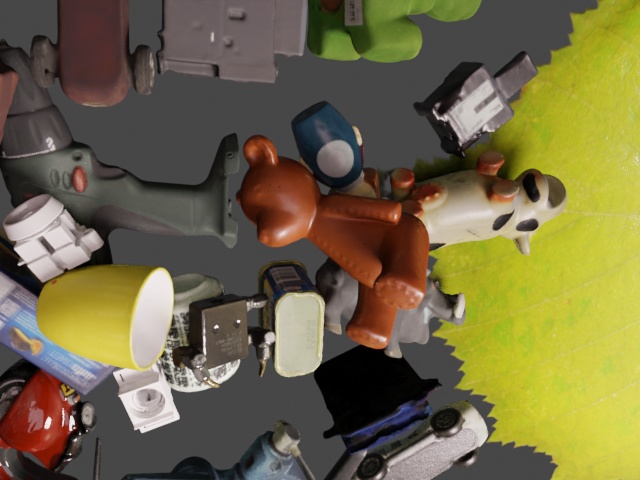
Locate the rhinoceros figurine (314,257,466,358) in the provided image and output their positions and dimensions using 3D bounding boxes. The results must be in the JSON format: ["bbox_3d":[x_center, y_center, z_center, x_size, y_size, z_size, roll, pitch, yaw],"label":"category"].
[{"bbox_3d":[0.080,0.070,0.622,0.190,0.073,0.112,17,92,-19],"label":"rhinoceros figurine"}]

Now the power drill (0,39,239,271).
[{"bbox_3d":[-0.178,-0.059,0.494,0.207,0.086,0.231,-5,112,-18],"label":"power drill"}]

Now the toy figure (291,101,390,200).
[{"bbox_3d":[0.025,-0.068,0.563,0.064,0.058,0.154,-16,121,32],"label":"toy figure"}]

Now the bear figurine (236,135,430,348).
[{"bbox_3d":[0.000,-0.004,0.504,0.196,0.132,0.120,23,140,-4],"label":"bear figurine"}]

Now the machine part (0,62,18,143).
[{"bbox_3d":[-0.330,-0.088,0.357,0.201,0.087,0.201,19,101,-27],"label":"machine part"}]

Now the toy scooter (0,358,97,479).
[{"bbox_3d":[-0.286,0.216,0.548,0.135,0.075,0.183,32,99,0],"label":"toy scooter"}]

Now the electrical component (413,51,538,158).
[{"bbox_3d":[0.170,-0.154,0.577,0.119,0.048,0.074,-44,115,2],"label":"electrical component"}]

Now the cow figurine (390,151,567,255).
[{"bbox_3d":[0.176,-0.031,0.595,0.195,0.085,0.127,-11,145,0],"label":"cow figurine"}]

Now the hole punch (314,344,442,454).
[{"bbox_3d":[0.065,0.194,0.638,0.142,0.116,0.092,-21,121,-8],"label":"hole punch"}]

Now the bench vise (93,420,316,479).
[{"bbox_3d":[-0.131,0.282,0.594,0.240,0.129,0.223,26,120,-41],"label":"bench vise"}]

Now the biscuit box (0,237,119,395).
[{"bbox_3d":[-0.281,0.063,0.515,0.059,0.063,0.202,-44,115,2],"label":"biscuit box"}]

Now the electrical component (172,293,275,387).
[{"bbox_3d":[-0.088,0.094,0.512,0.102,0.045,0.078,-1,101,-44],"label":"electrical component"}]

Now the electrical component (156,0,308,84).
[{"bbox_3d":[-0.080,-0.202,0.484,0.134,0.058,0.114,-2,111,-15],"label":"electrical component"}]

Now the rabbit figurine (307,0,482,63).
[{"bbox_3d":[0.076,-0.248,0.501,0.170,0.121,0.159,-17,106,-29],"label":"rabbit figurine"}]

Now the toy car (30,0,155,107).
[{"bbox_3d":[-0.183,-0.206,0.436,0.089,0.053,0.202,-3,84,-13],"label":"toy car"}]

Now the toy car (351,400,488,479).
[{"bbox_3d":[0.130,0.290,0.718,0.202,0.056,0.073,-31,109,0],"label":"toy car"}]
